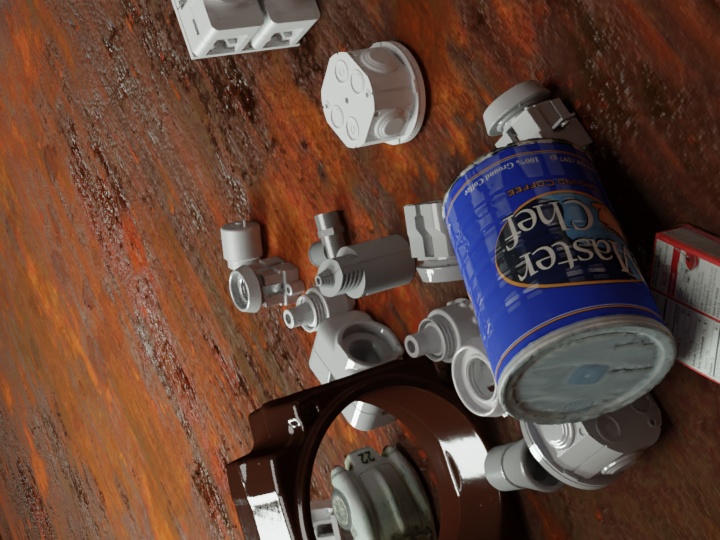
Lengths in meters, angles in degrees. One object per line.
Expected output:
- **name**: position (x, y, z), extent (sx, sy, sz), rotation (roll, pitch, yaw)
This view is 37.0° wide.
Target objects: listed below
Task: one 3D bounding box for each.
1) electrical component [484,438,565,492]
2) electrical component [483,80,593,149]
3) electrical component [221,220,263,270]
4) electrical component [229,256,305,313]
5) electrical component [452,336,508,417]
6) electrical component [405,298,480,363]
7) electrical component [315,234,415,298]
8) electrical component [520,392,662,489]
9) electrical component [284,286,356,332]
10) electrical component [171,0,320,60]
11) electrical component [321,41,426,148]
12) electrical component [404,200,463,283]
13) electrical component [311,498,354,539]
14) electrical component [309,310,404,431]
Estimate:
- **electrical component**: position (0.120, 0.142, 0.788), extent (0.065, 0.044, 0.044), rotation (-33, 75, 62)
- **electrical component**: position (0.112, -0.089, 0.699), extent (0.055, 0.048, 0.066), rotation (58, 146, 12)
- **electrical component**: position (-0.119, -0.015, 1.101), extent (0.040, 0.040, 0.078), rotation (18, 118, 54)
- **electrical component**: position (-0.095, 0.015, 1.060), extent (0.066, 0.055, 0.048), rotation (26, 124, 51)
- **electrical component**: position (0.104, 0.072, 0.768), extent (0.078, 0.057, 0.058), rotation (50, 141, 35)
- **electrical component**: position (0.063, 0.050, 0.817), extent (0.048, 0.062, 0.048), rotation (30, 127, 49)
- **electrical component**: position (0.000, 0.000, 0.879), extent (0.043, 0.081, 0.043), rotation (30, 127, 49)
- **electrical component**: position (0.147, 0.095, 0.688), extent (0.080, 0.080, 0.051), rotation (61, 141, 22)
- **electrical component**: position (-0.039, 0.037, 0.973), extent (0.043, 0.062, 0.043), rotation (31, 128, 49)
- **electrical component**: position (-0.115, -0.283, 0.920), extent (0.060, 0.105, 0.186), rotation (-32, 76, 57)
- **electrical component**: position (0.010, -0.135, 0.835), extent (0.080, 0.051, 0.080), rotation (30, 127, 49)
- **electrical component**: position (0.067, -0.023, 0.786), extent (0.078, 0.058, 0.057), rotation (0, 99, 58)
- **electrical component**: position (-0.027, 0.241, 1.027), extent (0.081, 0.064, 0.042), rotation (-35, -66, -79)
- **electrical component**: position (0.002, 0.083, 0.938), extent (0.095, 0.054, 0.059), rotation (51, 141, 34)
